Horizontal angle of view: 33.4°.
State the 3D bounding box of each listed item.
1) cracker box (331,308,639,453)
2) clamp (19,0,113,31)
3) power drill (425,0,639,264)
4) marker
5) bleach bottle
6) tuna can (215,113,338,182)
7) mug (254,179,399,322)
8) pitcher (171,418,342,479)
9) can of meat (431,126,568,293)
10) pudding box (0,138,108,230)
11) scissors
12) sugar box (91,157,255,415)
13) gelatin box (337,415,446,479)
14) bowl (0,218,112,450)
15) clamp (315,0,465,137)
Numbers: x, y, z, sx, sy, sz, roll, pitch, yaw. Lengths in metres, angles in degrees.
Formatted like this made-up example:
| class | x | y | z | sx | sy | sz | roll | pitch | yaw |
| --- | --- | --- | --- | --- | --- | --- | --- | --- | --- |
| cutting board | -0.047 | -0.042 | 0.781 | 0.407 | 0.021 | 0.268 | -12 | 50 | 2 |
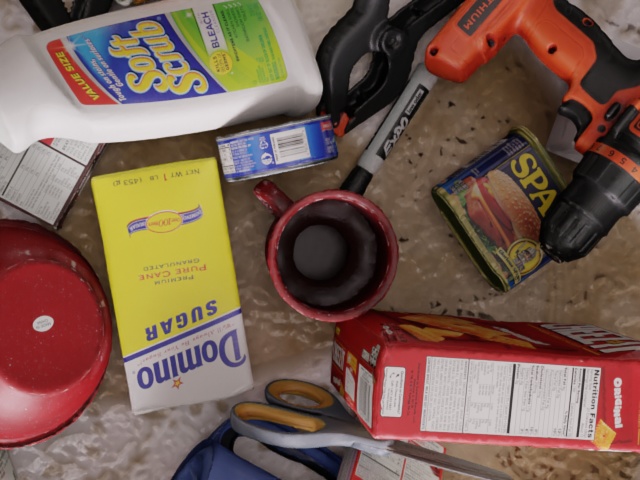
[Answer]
| class | x | y | z | sx | sy | sz | roll | pitch | yaw |
| --- | --- | --- | --- | --- | --- | --- | --- | --- | --- |
| cracker box | 0.126 | 0.095 | 0.765 | 0.213 | 0.164 | 0.072 | 4 | 94 | -9 |
| clamp | -0.191 | -0.236 | 0.739 | 0.164 | 0.036 | 0.210 | -5 | 102 | -38 |
| power drill | 0.169 | -0.101 | 0.764 | 0.188 | 0.057 | 0.184 | 40 | 88 | 15 |
| marker | 0.052 | -0.081 | 0.818 | 0.020 | 0.020 | 0.121 | 33 | 88 | -9 |
| bleach bottle | -0.131 | -0.108 | 0.738 | 0.250 | 0.068 | 0.102 | -18 | 85 | -20 |
| tuna can | -0.030 | -0.067 | 0.772 | 0.086 | 0.086 | 0.034 | -13 | 96 | -8 |
| mug | -0.005 | 0.001 | 0.781 | 0.117 | 0.081 | 0.093 | 43 | 86 | -9 |
| pitcher | -0.007 | 0.245 | 0.778 | 0.242 | 0.145 | 0.149 | 29 | 100 | -13 |
| can of meat | 0.145 | -0.022 | 0.818 | 0.084 | 0.057 | 0.102 | -35 | 97 | -3 |
| pudding box | -0.217 | -0.071 | 0.767 | 0.113 | 0.039 | 0.090 | 29 | 88 | -7 |
| scissors | 0.036 | 0.136 | 0.776 | 0.202 | 0.096 | 0.016 | 8 | 109 | 2 |
| sugar box | -0.108 | 0.033 | 0.785 | 0.093 | 0.048 | 0.176 | -11 | 93 | -9 |
| gelatin box | 0.053 | 0.173 | 0.798 | 0.073 | 0.089 | 0.030 | 34 | 126 | -10 |
| bowl | -0.201 | 0.061 | 0.729 | 0.161 | 0.055 | 0.162 | 8 | 77 | -39 |
| clamp | 0.040 | -0.160 | 0.780 | 0.120 | 0.039 | 0.171 | 30 | 97 | -34 |
